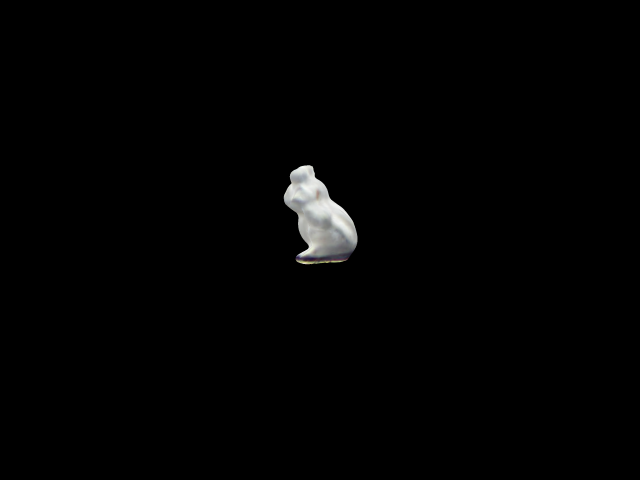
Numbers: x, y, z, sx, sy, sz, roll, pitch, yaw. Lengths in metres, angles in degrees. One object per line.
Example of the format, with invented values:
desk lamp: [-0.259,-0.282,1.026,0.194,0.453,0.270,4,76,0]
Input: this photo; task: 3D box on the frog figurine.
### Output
frog figurine: [0.003,-0.043,0.850,0.122,0.159,0.137,0,1,17]
